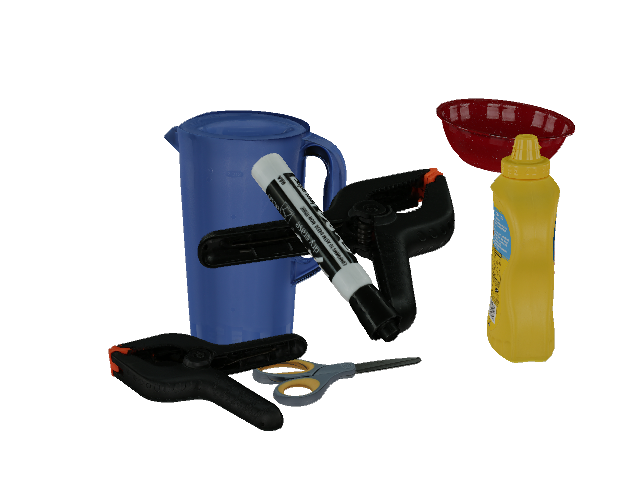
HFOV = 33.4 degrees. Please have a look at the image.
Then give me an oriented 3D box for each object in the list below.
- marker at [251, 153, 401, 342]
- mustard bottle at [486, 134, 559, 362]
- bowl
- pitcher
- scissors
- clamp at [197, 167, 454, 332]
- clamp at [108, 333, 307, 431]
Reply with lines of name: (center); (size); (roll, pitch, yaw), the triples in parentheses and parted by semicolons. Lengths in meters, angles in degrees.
marker: (0.003, 0.003, 0.545); (0.020, 0.121, 0.020); (-29, -27, -16)
mustard bottle: (0.176, 0.003, 0.929); (0.058, 0.192, 0.096); (-2, 18, 2)
bowl: (0.212, -0.119, 1.250); (0.162, 0.055, 0.162); (4, 23, -2)
pitcher: (-0.069, -0.006, 1.088); (0.144, 0.243, 0.149); (-9, 22, -29)
scissors: (0.025, 0.157, 1.206); (0.201, 0.016, 0.096); (1, 24, -8)
clamp: (0.025, -0.008, 0.763); (0.165, 0.036, 0.209); (15, 30, 22)
clamp: (-0.095, 0.108, 0.927); (0.171, 0.039, 0.120); (12, 26, 15)
